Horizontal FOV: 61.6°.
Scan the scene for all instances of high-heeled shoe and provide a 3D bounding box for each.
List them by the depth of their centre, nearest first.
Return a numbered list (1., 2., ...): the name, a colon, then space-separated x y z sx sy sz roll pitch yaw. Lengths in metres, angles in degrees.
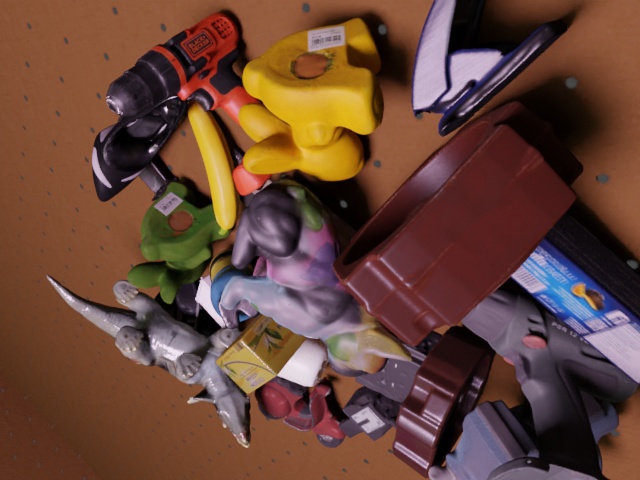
1. high-heeled shoe: -0.244 -0.129 0.735 0.248 0.086 0.145 -61 40 21

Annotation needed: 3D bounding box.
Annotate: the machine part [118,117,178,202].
1. machine part: -0.281 -0.130 0.852 0.084 0.039 0.138 -26 100 41

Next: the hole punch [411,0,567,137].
1. hole punch: 0.122 -0.154 0.438 0.092 0.142 0.115 44 124 2

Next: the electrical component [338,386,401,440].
1. electrical component: 0.078 0.274 0.846 0.075 0.048 0.119 42 138 7

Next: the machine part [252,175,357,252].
1. machine part: -0.001 -0.002 0.686 0.243 0.079 0.079 39 137 8

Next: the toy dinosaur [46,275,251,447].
1. toy dinosaur: -0.256 0.179 0.901 0.405 0.131 0.192 30 146 7

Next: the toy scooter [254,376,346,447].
1. toy scooter: -0.031 0.269 0.915 0.184 0.075 0.135 24 134 20

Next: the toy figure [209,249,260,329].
1. toy figure: -0.123 0.066 0.790 0.180 0.082 0.089 -134 40 -77

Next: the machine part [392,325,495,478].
1. machine part: 0.147 0.187 0.638 0.056 0.179 0.179 25 133 27

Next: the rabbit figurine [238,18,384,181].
1. rabbit figurine: -0.004 -0.116 0.561 0.162 0.122 0.173 -16 150 6

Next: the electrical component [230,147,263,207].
1. electrical component: -0.097 -0.080 0.745 0.094 0.021 0.063 48 138 11

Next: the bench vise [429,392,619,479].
1. bench vise: 0.229 0.263 0.616 0.129 0.224 0.240 44 156 41

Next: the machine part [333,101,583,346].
1. machine part: 0.110 -0.014 0.471 0.087 0.201 0.201 45 180 -5

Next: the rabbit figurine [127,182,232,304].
1. rabbit figurine: -0.216 0.024 0.849 0.121 0.159 0.170 24 149 10

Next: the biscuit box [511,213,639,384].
1. biscuit box: 0.251 0.046 0.496 0.202 0.063 0.059 39 140 -8

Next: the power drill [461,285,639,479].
1. power drill: 0.198 0.140 0.517 0.232 0.207 0.086 21 131 -4

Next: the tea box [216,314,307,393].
1. tea box: -0.056 0.122 0.752 0.068 0.169 0.098 44 139 -2

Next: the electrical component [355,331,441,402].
1. electrical component: 0.098 0.160 0.740 0.134 0.058 0.114 21 130 26

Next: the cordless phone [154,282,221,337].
1. cordless phone: -0.207 0.150 0.984 0.184 0.089 0.146 27 134 7

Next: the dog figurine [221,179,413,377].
1. dog figurine: 0.016 0.050 0.593 0.219 0.108 0.191 22 112 13
